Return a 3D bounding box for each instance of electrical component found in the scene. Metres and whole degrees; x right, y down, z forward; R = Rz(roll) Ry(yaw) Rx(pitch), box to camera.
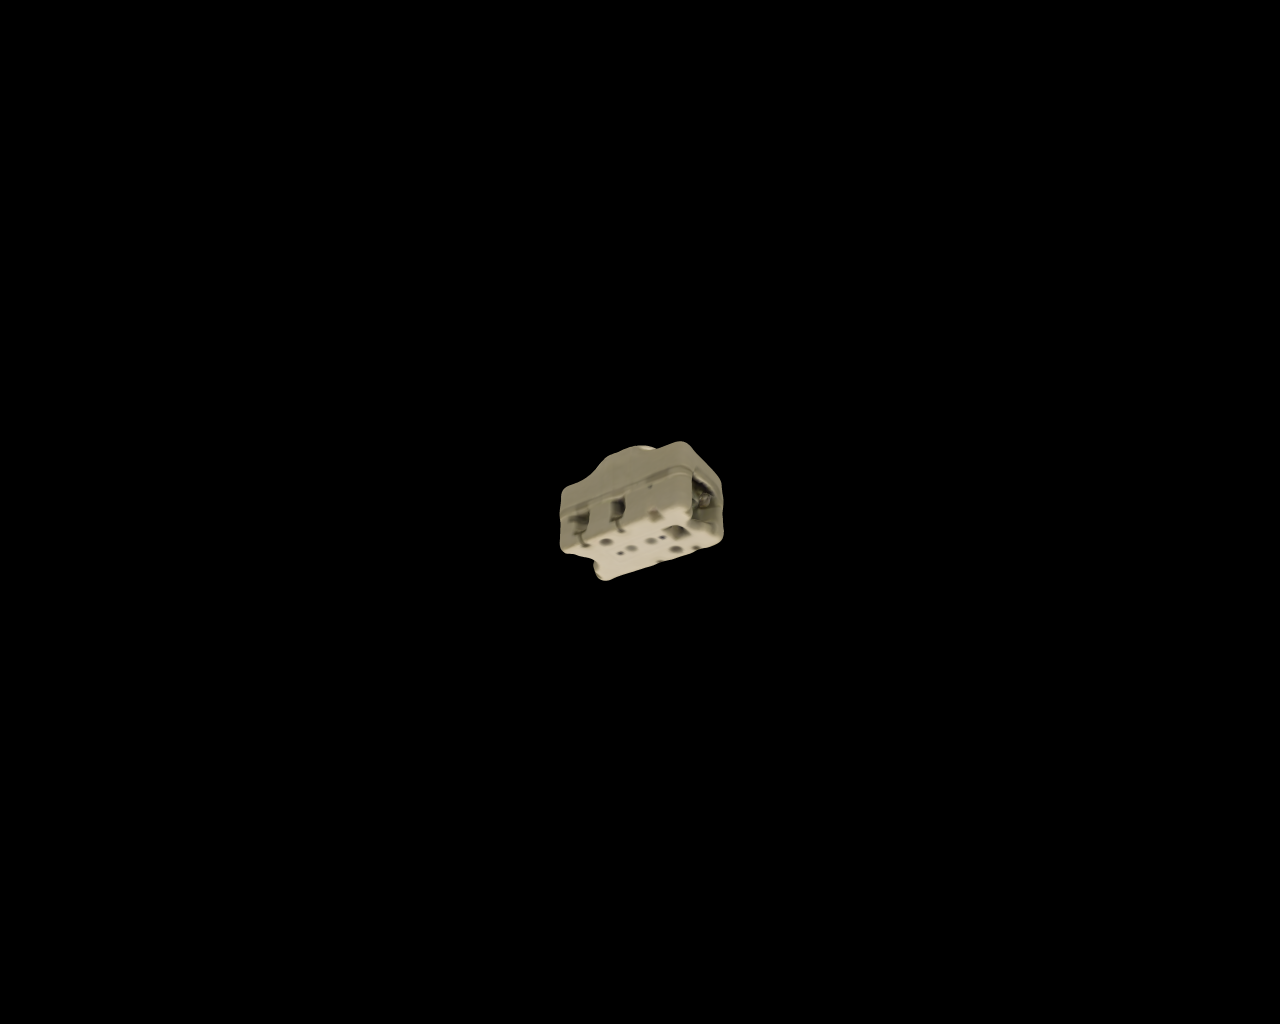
[{"bbox_3d":[0.001,-0.003,0.650,0.089,0.056,0.050,-21,-40,26],"label":"electrical component"}]
